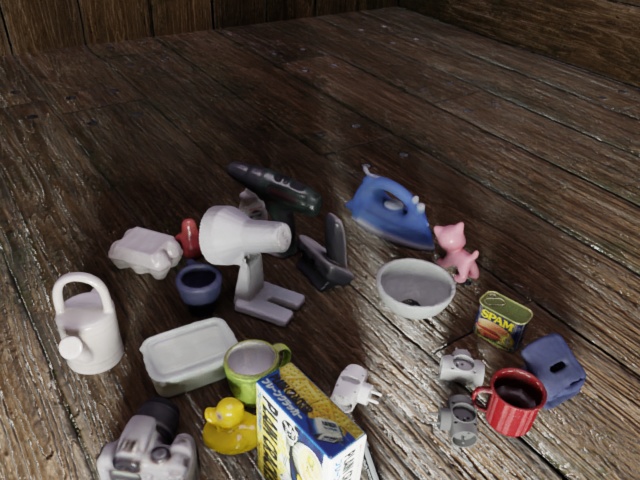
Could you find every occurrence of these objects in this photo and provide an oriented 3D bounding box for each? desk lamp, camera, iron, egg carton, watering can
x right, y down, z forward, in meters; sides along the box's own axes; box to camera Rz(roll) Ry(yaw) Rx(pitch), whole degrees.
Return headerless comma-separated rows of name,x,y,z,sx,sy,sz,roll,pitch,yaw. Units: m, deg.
desk lamp,-0.135,0.042,1.164,0.202,0.214,0.118,16,37,17
camera,-0.249,0.307,0.876,0.143,0.101,0.137,6,35,4
iron,0.190,-0.083,1.431,0.257,0.141,0.119,30,43,32
egg carton,-0.388,0.028,1.283,0.150,0.069,0.107,13,36,13
watering can,-0.411,0.142,1.013,0.101,0.194,0.172,-13,39,-22

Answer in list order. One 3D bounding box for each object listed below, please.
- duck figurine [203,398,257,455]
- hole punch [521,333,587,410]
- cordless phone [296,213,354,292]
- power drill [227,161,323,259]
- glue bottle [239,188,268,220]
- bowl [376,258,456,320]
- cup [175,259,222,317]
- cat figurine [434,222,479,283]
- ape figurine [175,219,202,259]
duck figurine,-0.138,0.291,0.922,0.104,0.086,0.077,1,35,-4
hole punch,0.425,0.237,1.045,0.109,0.091,0.100,-17,40,-27
cordless phone,0.012,0.004,1.254,0.094,0.185,0.147,-22,42,-31
power drill,-0.109,-0.068,1.325,0.229,0.208,0.076,13,36,13
glue bottle,-0.164,-0.092,1.384,0.078,0.173,0.037,-22,42,-31
bowl,0.198,0.115,1.211,0.167,0.075,0.167,3,35,-2
cup,-0.249,0.102,1.171,0.092,0.095,0.117,-15,39,-24
cat figurine,0.317,0.017,1.322,0.067,0.118,0.127,-18,40,-27
ape figurine,-0.298,-0.010,1.326,0.078,0.092,0.076,1,35,-3
